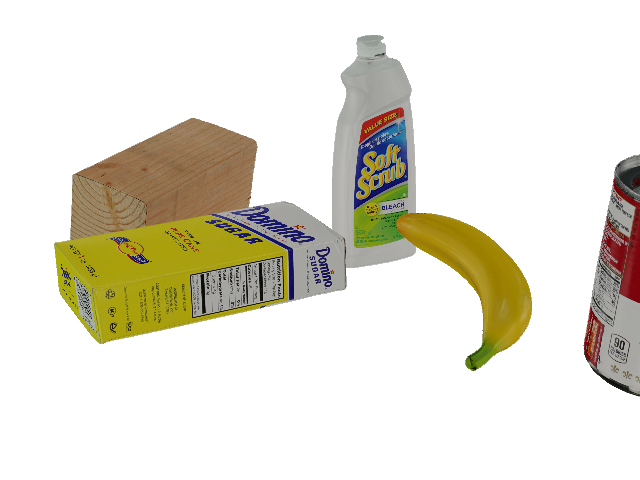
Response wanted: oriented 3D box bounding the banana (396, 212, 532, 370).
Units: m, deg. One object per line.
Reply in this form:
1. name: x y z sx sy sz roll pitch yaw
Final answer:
1. banana: 0.116 0.025 0.822 0.069 0.037 0.198 -7 32 -9

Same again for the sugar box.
1. sugar box: -0.080 0.017 0.720 0.176 0.048 0.093 -14 25 -25

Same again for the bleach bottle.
1. bleach bottle: 0.053 -0.099 1.181 0.102 0.251 0.068 -10 24 -13

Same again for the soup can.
1. soup can: 0.167 0.017 0.513 0.068 0.102 0.068 2 27 -1

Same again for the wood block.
1. wood block: -0.160 -0.049 1.118 0.090 0.091 0.205 21 30 20
